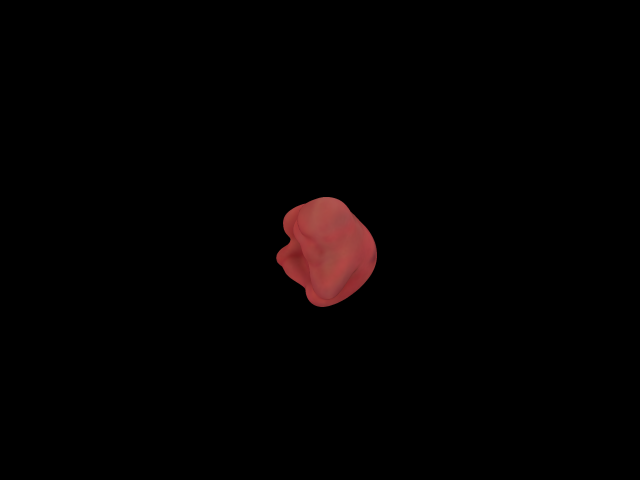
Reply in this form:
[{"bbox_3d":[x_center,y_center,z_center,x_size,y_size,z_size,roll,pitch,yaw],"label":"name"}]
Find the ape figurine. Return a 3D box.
[{"bbox_3d":[0.004,0.001,0.400,0.076,0.092,0.078,0,58,0],"label":"ape figurine"}]
